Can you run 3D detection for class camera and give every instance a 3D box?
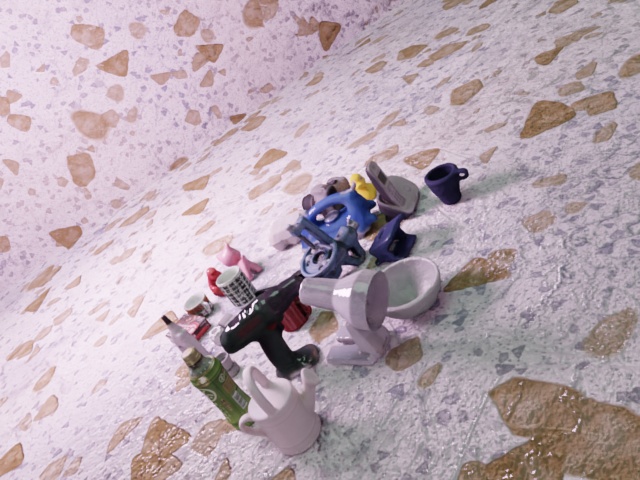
[{"bbox_3d":[0.012,-0.137,1.806,0.136,0.101,0.143,-3,40,44],"label":"camera"}]

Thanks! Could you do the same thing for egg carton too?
[{"bbox_3d":[-0.089,-0.031,1.777,0.150,0.069,0.107,-25,29,14],"label":"egg carton"}]

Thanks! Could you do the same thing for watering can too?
[{"bbox_3d":[-0.080,0.308,1.092,0.173,0.194,0.100,-41,29,-15],"label":"watering can"}]

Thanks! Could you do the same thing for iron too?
[{"bbox_3d":[0.029,-0.062,1.625,0.258,0.142,0.118,-24,29,17],"label":"iron"}]

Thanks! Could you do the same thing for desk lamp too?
[{"bbox_3d":[0.063,0.155,1.168,0.202,0.214,0.118,-9,36,37],"label":"desk lamp"}]

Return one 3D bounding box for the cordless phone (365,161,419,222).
[{"bbox_3d":[0.190,-0.156,1.561,0.094,0.185,0.147,-16,32,29],"label":"cordless phone"}]

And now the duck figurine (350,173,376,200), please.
[{"bbox_3d":[0.121,-0.168,1.759,0.077,0.086,0.104,-32,28,3],"label":"duck figurine"}]

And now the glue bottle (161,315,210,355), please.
[{"bbox_3d":[-0.355,0.255,1.484,0.077,0.173,0.037,-4,39,42],"label":"glue bottle"}]

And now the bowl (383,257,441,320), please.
[{"bbox_3d":[0.193,0.117,1.243,0.167,0.075,0.167,-25,29,15],"label":"bowl"}]

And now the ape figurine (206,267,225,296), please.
[{"bbox_3d":[-0.314,0.122,1.742,0.075,0.092,0.078,5,46,50],"label":"ape figurine"}]

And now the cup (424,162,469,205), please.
[{"bbox_3d":[0.340,-0.142,1.481,0.117,0.095,0.092,-9,36,37],"label":"cup"}]

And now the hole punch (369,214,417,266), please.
[{"bbox_3d":[0.172,-0.002,1.436,0.100,0.091,0.109,-7,37,39],"label":"hole punch"}]

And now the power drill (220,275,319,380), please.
[{"bbox_3d":[-0.092,0.203,1.257,0.229,0.209,0.075,-31,28,4],"label":"power drill"}]

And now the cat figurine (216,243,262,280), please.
[{"bbox_3d":[-0.255,0.061,1.750,0.127,0.118,0.067,5,46,50],"label":"cat figurine"}]

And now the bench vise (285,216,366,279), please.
[{"bbox_3d":[0.004,0.006,1.459,0.121,0.220,0.208,-6,38,41],"label":"bench vise"}]
